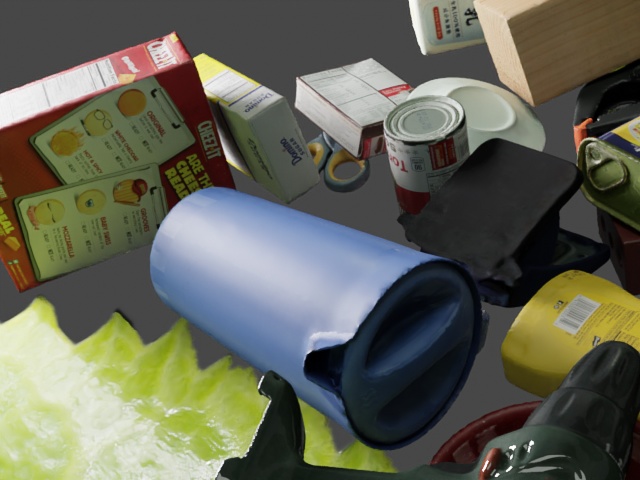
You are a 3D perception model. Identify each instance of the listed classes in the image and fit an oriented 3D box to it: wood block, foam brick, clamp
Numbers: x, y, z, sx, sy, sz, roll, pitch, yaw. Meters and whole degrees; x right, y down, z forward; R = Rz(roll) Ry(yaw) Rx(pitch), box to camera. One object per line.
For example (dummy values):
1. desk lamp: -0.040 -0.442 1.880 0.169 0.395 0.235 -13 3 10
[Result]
1. wood block: 0.260 -0.214 0.975 0.206 0.090 0.091 -25 26 0
2. foam brick: 0.242 -0.004 0.797 0.051 0.053 0.078 -11 37 4
3. clamp: 0.305 -0.137 0.949 0.165 0.036 0.209 18 47 42

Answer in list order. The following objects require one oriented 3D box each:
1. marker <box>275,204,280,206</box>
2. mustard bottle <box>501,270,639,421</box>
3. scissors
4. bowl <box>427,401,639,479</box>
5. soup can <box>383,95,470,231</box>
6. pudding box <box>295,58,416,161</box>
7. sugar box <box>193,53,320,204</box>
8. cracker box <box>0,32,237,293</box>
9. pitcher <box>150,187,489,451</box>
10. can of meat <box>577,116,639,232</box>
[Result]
1. marker: -0.006 0.001 0.899 0.020 0.020 0.121 -33 42 -22
2. mustard bottle: 0.220 0.087 0.686 0.192 0.058 0.096 23 52 39
3. scissors: 0.029 -0.102 1.017 0.096 0.016 0.201 13 46 30
4. bowl: 0.137 0.169 0.614 0.162 0.055 0.162 -9 38 7
5. soup can: 0.092 -0.058 0.873 0.068 0.102 0.068 -9 39 7
6. pudding box: 0.042 -0.125 1.002 0.089 0.039 0.114 -19 41 -26
7. sugar box: -0.069 -0.105 0.973 0.048 0.093 0.176 -36 35 -16
8. cracker box: -0.195 -0.067 0.930 0.213 0.164 0.072 -22 40 -8
9. pitcher: -0.006 0.042 0.777 0.243 0.149 0.145 24 67 43
10. can of meat: 0.250 -0.050 0.761 0.083 0.057 0.102 -27 41 -23
